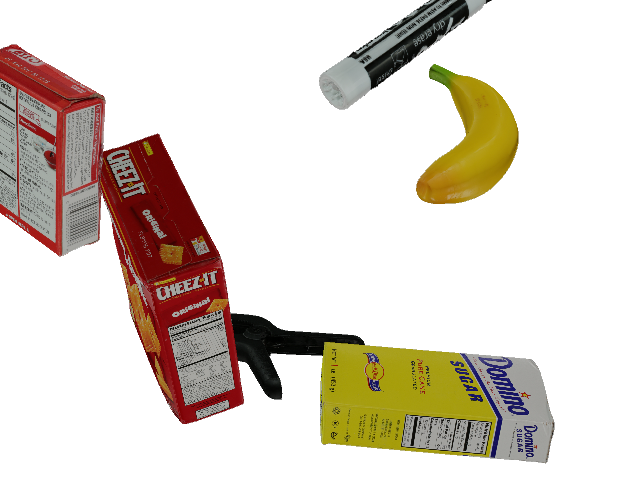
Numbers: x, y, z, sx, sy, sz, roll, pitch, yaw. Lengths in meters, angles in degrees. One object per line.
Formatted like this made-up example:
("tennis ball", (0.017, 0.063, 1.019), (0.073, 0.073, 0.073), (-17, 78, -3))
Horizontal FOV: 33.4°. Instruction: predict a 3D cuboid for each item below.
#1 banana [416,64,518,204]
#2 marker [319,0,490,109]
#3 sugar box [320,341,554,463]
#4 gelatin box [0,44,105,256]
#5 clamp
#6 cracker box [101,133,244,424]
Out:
("banana", (0.106, -0.071, 0.756), (0.069, 0.037, 0.197), (6, 31, 4))
("marker", (0.049, -0.099, 0.492), (0.121, 0.020, 0.020), (-38, 16, -21))
("sugar box", (0.088, 0.125, 0.841), (0.176, 0.048, 0.093), (2, 26, 0))
("gelatin box", (-0.147, -0.048, 0.557), (0.073, 0.089, 0.030), (31, 38, 30))
("clamp", (-0.075, 0.125, 1.244), (0.210, 0.036, 0.164), (13, 21, 29))
("cracker box", (-0.137, 0.040, 0.962), (0.072, 0.164, 0.214), (-20, -40, -14))
